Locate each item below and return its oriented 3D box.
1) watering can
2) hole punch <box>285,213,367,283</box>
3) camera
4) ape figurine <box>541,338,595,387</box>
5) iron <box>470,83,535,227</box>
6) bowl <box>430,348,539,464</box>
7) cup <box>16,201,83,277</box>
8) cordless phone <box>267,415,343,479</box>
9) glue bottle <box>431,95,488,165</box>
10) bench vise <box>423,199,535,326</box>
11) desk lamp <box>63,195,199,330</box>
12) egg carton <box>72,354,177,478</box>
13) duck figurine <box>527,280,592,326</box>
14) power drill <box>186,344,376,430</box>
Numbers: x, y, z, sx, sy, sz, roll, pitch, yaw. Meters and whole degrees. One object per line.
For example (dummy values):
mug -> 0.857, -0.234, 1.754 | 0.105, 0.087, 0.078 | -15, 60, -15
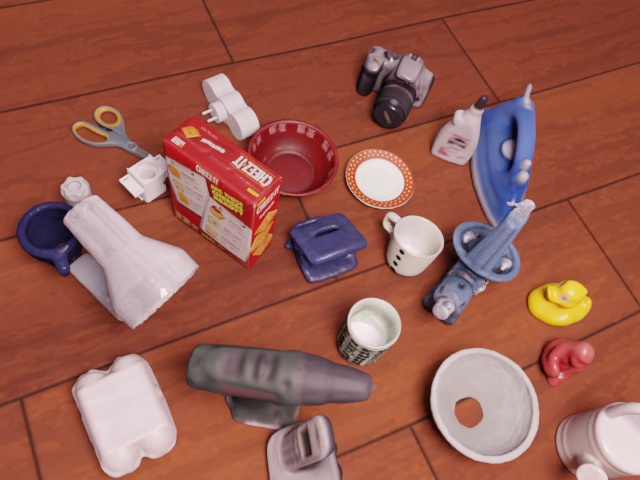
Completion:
watering can -> 0.427, 0.289, 0.813 | 0.101, 0.194, 0.173 | 32, 62, 7
hole punch -> 0.009, 0.003, 0.938 | 0.109, 0.091, 0.101 | -19, 68, -19
camera -> 0.139, -0.296, 1.110 | 0.143, 0.101, 0.137 | 24, 62, 2
ape figurine -> 0.403, 0.189, 0.918 | 0.078, 0.092, 0.076 | 7, 62, -7
iron -> 0.358, -0.157, 1.057 | 0.118, 0.141, 0.258 | 11, 62, -5
bowl -> 0.236, 0.253, 0.864 | 0.167, 0.074, 0.167 | 4, 63, -8
cup -> -0.387, 0.013, 0.856 | 0.092, 0.095, 0.117 | -20, 69, -19
cordless phone -> -0.010, 0.301, 0.730 | 0.094, 0.185, 0.147 | -9, 65, -15
glue bottle -> 0.265, -0.205, 1.046 | 0.078, 0.173, 0.037 | 17, 61, -1
bench vise -> 0.259, 0.039, 0.894 | 0.121, 0.219, 0.207 | 22, 62, 2
desk lamp -> -0.271, 0.039, 0.797 | 0.203, 0.213, 0.118 | 39, 63, 10
egg carton -> -0.264, 0.235, 0.781 | 0.107, 0.069, 0.150 | -25, 70, -21
duck figurine -> 0.417, 0.099, 0.970 | 0.104, 0.086, 0.077 | 7, 62, -7
power drill -> -0.059, 0.195, 0.761 | 0.229, 0.208, 0.075 | 10, 62, -5
